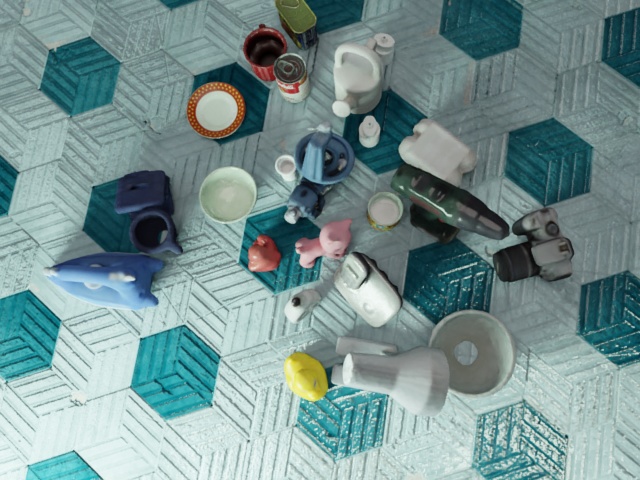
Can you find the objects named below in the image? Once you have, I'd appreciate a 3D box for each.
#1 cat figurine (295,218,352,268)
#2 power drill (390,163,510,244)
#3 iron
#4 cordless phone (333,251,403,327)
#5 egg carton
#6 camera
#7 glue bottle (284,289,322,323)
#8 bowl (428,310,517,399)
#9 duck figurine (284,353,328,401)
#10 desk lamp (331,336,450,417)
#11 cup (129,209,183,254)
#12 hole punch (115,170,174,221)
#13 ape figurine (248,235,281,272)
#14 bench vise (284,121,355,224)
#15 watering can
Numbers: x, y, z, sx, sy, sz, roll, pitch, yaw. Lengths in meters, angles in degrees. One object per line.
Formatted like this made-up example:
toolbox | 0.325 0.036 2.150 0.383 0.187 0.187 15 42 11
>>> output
cat figurine | 0.010 0.004 1.139 0.128 0.118 0.067 -19 79 1
power drill | 0.238 -0.056 1.089 0.229 0.208 0.076 32 84 9
iron | -0.455 0.074 1.145 0.258 0.141 0.119 4 80 4
cordless phone | 0.092 0.088 1.085 0.094 0.185 0.147 -43 80 -4
egg carton | 0.241 -0.174 1.179 0.150 0.069 0.107 39 85 9
camera | 0.410 0.019 1.120 0.137 0.101 0.143 -16 80 1
glue bottle | -0.038 0.122 1.094 0.078 0.173 0.037 -41 80 -4
bowl | 0.287 0.219 1.106 0.167 0.075 0.167 -1 80 4
duck figurine | -0.030 0.267 1.113 0.077 0.086 0.104 -37 80 -3
desk lamp | 0.120 0.243 1.042 0.203 0.213 0.118 8 81 5
cup | -0.319 -0.004 1.173 0.117 0.095 0.092 33 84 9
hole punch | -0.371 -0.098 1.194 0.108 0.091 0.101 -11 80 2
ape figurine | -0.119 0.029 1.156 0.076 0.092 0.078 38 85 9
bench vise | 0.000 -0.131 1.111 0.121 0.220 0.207 10 81 6
watering can | 0.077 -0.329 1.153 0.101 0.194 0.173 0 80 4
